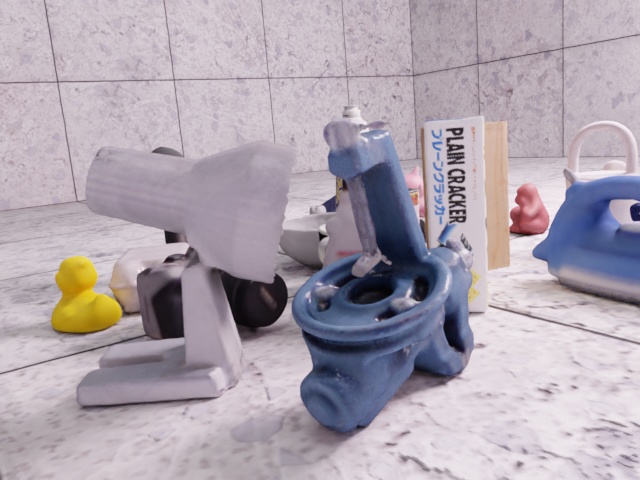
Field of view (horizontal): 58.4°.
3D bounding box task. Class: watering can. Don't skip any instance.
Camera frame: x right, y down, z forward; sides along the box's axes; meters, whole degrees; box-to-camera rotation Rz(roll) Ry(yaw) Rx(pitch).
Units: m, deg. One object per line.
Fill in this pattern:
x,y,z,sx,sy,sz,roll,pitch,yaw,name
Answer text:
0.422,-0.080,0.860,0.100,0.194,0.173,-1,11,19,watering can

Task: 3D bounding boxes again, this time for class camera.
-0.114,0.052,0.645,0.144,0.101,0.136,-15,15,-42,camera

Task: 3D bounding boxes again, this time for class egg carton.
-0.225,0.049,0.792,0.107,0.069,0.150,-6,11,-8,egg carton

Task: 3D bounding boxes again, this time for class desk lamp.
-0.112,0.022,0.498,0.203,0.213,0.118,-5,11,-2,desk lamp

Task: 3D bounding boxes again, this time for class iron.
0.371,-0.008,0.645,0.119,0.141,0.257,-11,12,-28,iron

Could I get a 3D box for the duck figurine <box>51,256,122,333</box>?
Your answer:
-0.291,0.063,0.702,0.104,0.086,0.078,4,14,40,duck figurine

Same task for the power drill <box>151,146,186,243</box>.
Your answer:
-0.237,-0.045,0.919,0.076,0.208,0.229,-9,11,-19,power drill

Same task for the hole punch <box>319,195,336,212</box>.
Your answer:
0.054,-0.078,1.286,0.100,0.091,0.109,6,15,44,hole punch

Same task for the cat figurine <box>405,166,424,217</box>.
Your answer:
0.214,-0.106,1.295,0.067,0.118,0.127,-5,11,-4,cat figurine

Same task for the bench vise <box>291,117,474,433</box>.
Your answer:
0.050,0.013,0.456,0.121,0.220,0.208,0,12,23,bench vise

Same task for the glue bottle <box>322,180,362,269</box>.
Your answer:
0.037,0.002,0.650,0.078,0.173,0.037,-4,11,5,glue bottle

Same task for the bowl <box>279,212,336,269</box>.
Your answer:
0.008,0.003,0.919,0.167,0.075,0.167,-4,11,1,bowl

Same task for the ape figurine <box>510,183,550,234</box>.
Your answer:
0.375,-0.057,1.036,0.076,0.092,0.078,-1,11,20,ape figurine

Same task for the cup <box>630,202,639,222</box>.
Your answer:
0.460,-0.008,0.730,0.117,0.095,0.092,-1,11,18,cup
